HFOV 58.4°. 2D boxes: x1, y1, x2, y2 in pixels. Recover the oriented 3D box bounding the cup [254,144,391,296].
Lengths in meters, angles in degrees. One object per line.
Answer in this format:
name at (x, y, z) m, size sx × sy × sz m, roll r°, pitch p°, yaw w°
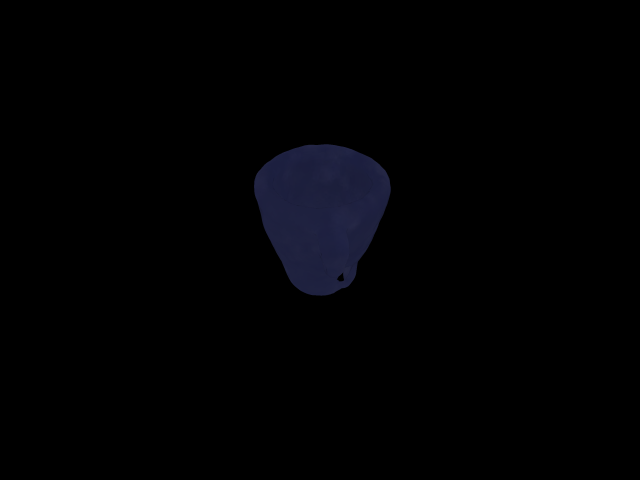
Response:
cup at (0.004, 0.001, 0.400) m, size 0.092 × 0.095 × 0.117 m, roll -5°, pitch 40°, yaw -6°
